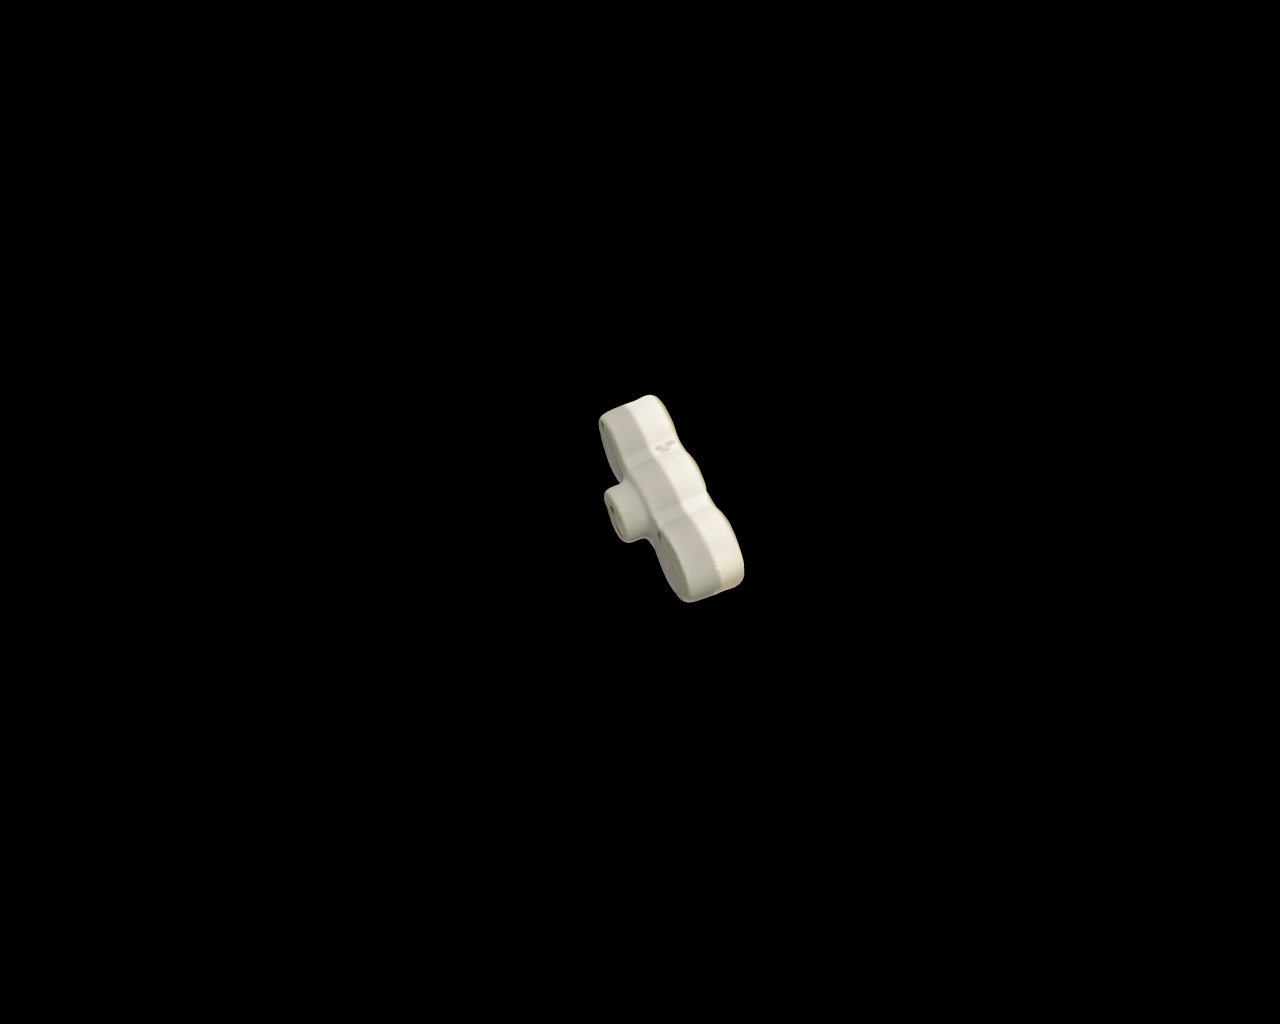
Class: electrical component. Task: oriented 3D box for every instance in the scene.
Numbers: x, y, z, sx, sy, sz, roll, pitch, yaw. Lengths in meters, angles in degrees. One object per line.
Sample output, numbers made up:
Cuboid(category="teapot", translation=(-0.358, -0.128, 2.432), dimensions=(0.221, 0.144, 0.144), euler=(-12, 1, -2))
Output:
Cuboid(category="electrical component", translation=(0.001, -0.003, 0.650), dimensions=(0.074, 0.138, 0.052), euler=(-21, -28, -12))
